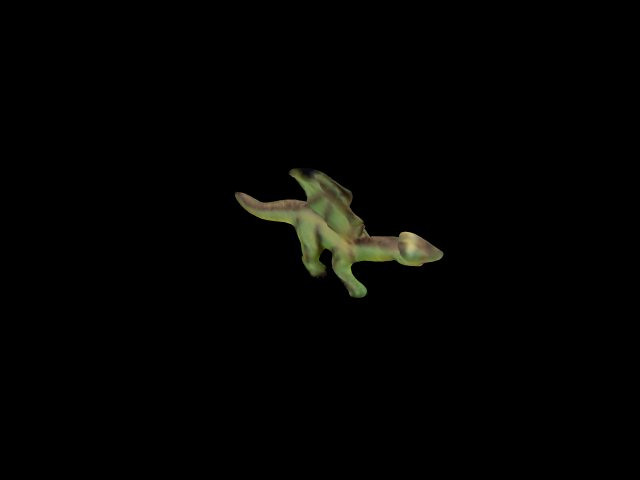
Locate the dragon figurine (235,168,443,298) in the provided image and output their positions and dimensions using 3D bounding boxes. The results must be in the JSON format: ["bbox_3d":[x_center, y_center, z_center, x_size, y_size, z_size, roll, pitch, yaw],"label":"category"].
[{"bbox_3d":[0.003,-0.043,0.850,0.412,0.124,0.237,27,-28,16],"label":"dragon figurine"}]
